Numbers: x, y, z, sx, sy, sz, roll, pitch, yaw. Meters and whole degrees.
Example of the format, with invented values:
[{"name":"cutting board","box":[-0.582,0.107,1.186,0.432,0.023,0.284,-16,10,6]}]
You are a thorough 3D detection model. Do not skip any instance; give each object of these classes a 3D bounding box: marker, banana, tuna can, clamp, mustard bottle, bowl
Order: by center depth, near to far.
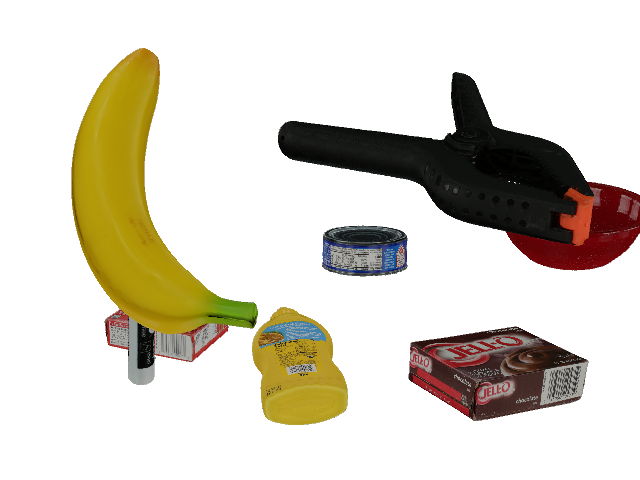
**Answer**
[{"name":"banana","box":[-0.094,-0.022,0.549,0.069,0.198,0.037,-13,-35,-17]},{"name":"clamp","box":[0.082,-0.050,0.675,0.164,0.036,0.210,-17,34,-23]},{"name":"marker","box":[-0.123,0.047,0.731,0.020,0.121,0.020,5,33,-3]},{"name":"tuna can","box":[0.044,0.009,1.065,0.086,0.034,0.086,0,12,0]},{"name":"bowl","box":[0.257,-0.012,1.098,0.162,0.055,0.162,-2,22,1]},{"name":"mustard bottle","box":[-0.031,0.137,1.259,0.096,0.058,0.192,-7,31,-7]}]

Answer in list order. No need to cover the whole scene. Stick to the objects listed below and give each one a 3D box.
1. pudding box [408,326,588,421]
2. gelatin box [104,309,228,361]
[{"name":"pudding box","box":[0.140,0.104,0.851,0.113,0.039,0.090,-3,16,-30]},{"name":"gelatin box","box":[-0.138,0.076,0.965,0.089,0.030,0.073,9,20,20]}]
